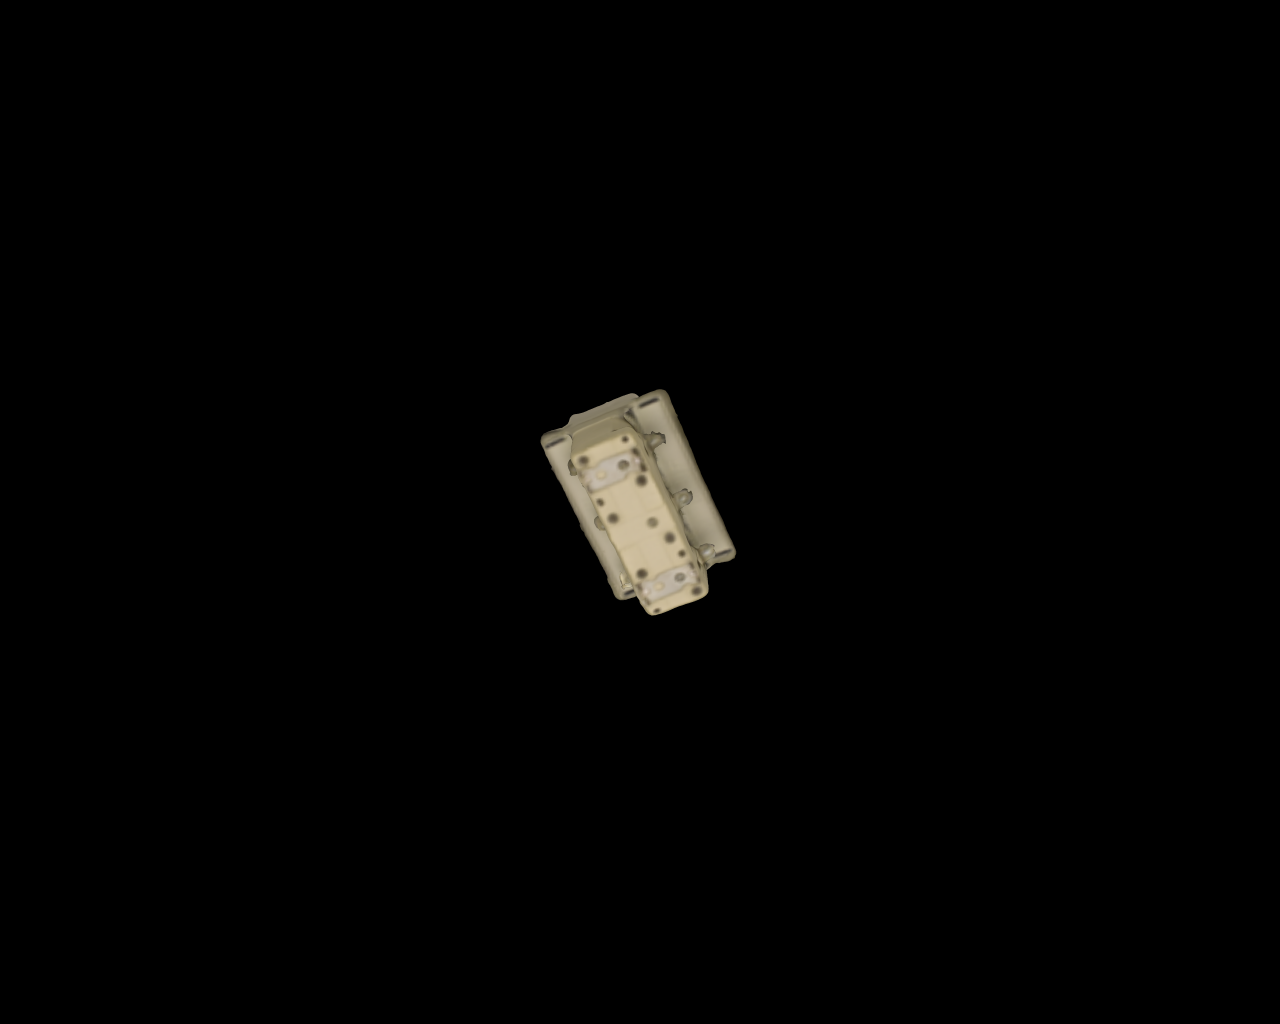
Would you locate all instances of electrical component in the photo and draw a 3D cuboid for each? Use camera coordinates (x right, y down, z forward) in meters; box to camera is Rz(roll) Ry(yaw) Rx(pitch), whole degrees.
[{"bbox_3d":[0.001,-0.003,0.650,0.079,0.121,0.063,-20,24,9],"label":"electrical component"}]
